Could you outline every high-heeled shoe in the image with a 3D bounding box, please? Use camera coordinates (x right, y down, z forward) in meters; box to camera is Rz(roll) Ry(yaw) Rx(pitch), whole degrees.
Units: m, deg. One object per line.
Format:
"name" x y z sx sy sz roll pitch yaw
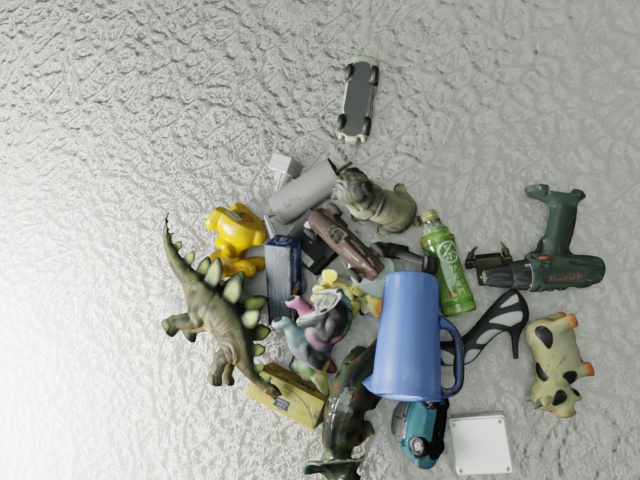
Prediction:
"high-heeled shoe" 0.295 0.175 1.086 0.249 0.086 0.145 -6 83 10

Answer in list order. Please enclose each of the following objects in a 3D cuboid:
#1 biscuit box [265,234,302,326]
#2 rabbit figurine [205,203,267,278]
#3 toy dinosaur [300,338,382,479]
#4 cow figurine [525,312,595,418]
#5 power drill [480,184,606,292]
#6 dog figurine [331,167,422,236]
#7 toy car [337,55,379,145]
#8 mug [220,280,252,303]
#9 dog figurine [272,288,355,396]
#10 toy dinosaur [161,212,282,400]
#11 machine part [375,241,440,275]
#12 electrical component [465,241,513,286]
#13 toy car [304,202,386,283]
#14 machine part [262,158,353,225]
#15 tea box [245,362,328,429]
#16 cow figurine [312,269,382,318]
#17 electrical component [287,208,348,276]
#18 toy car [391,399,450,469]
"biscuit box" -0.078 0.091 1.174 0.063 0.059 0.202 8 114 17
"rabbit figurine" -0.196 0.021 1.246 0.162 0.122 0.173 37 110 7
"toy dinosaur" 0.064 0.335 1.083 0.131 0.192 0.404 12 90 15
"cow figurine" 0.446 0.245 1.028 0.127 0.085 0.194 -16 90 6
"power drill" 0.432 -0.002 1.041 0.232 0.086 0.207 6 78 1
"dog figurine" 0.122 -0.076 1.103 0.173 0.190 0.121 10 88 16
"toy car" 0.087 -0.313 1.206 0.074 0.056 0.201 9 89 11
"mug" -0.203 0.156 1.238 0.107 0.080 0.109 16 88 12
"dog figurine" 0.006 0.216 1.108 0.192 0.108 0.219 -12 118 23
"toy dinosaur" -0.231 0.147 1.156 0.198 0.105 0.471 -44 78 1
"machine part" 0.180 0.033 1.107 0.139 0.084 0.039 23 94 44
"electrical component" 0.350 0.050 1.101 0.102 0.045 0.078 -13 110 18
"toy car" 0.050 0.004 1.116 0.089 0.053 0.202 -44 63 -2
"machine part" -0.031 -0.107 1.209 0.243 0.079 0.079 -32 77 11
"tea box" -0.063 0.335 1.169 0.170 0.098 0.068 21 91 19
"cow figurine" 0.068 0.119 1.161 0.167 0.098 0.068 26 89 -2
"electrical component" -0.002 -0.004 1.203 0.115 0.058 0.134 45 98 14
"toy car" 0.196 0.371 1.089 0.103 0.109 0.161 3 77 34
